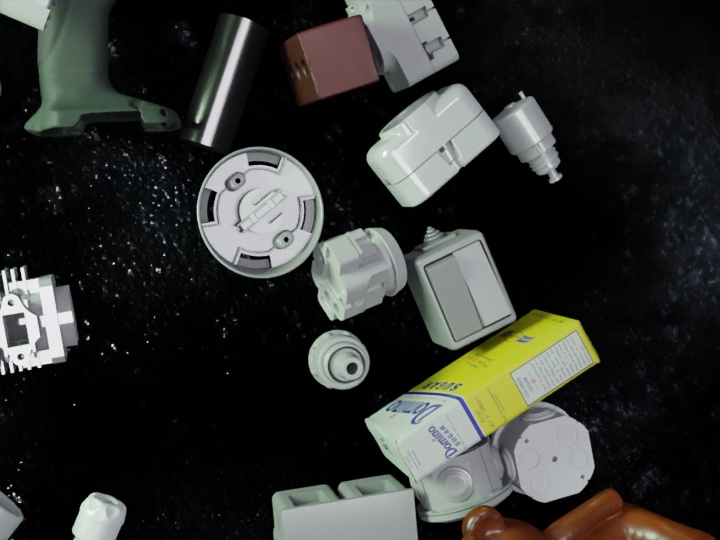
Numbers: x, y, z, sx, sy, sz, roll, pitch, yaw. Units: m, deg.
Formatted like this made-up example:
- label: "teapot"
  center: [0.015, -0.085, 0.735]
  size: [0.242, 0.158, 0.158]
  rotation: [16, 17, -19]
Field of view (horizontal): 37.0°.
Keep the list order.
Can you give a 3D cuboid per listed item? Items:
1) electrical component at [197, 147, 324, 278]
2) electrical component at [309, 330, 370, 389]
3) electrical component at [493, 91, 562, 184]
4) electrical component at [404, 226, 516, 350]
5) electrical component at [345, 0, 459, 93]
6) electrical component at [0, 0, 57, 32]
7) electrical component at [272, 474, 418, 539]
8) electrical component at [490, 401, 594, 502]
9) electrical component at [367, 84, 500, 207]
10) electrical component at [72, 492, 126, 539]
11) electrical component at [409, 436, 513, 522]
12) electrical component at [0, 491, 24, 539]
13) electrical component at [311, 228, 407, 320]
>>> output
- label: "electrical component"
  center: [-0.078, -0.045, 0.829]
  size: [0.099, 0.064, 0.099]
  rotation: [-1, 94, -14]
- label: "electrical component"
  center: [-0.013, 0.074, 0.854]
  size: [0.048, 0.062, 0.048]
  rotation: [-1, 93, -13]
- label: "electrical component"
  center: [0.142, -0.107, 0.892]
  size: [0.040, 0.040, 0.078]
  rotation: [-37, 101, -9]
- label: "electrical component"
  center: [0.077, 0.009, 0.872]
  size: [0.062, 0.061, 0.096]
  rotation: [-25, 99, -11]
- label: "electrical component"
  center: [0.028, -0.191, 0.853]
  size: [0.056, 0.050, 0.089]
  rotation: [-30, 100, -11]
- label: "electrical component"
  center: [-0.230, -0.187, 0.727]
  size: [0.046, 0.040, 0.040]
  rotation: [24, 88, -15]
- label: "electrical component"
  center: [-0.008, 0.268, 0.868]
  size: [0.105, 0.060, 0.186]
  rotation: [-6, 95, -13]
- label: "electrical component"
  center: [0.154, 0.153, 0.905]
  size: [0.080, 0.051, 0.080]
  rotation: [-1, 94, -14]
- label: "electrical component"
  center: [0.056, -0.103, 0.864]
  size: [0.095, 0.054, 0.059]
  rotation: [-41, 102, -8]
- label: "electrical component"
  center: [-0.206, 0.205, 0.829]
  size: [0.035, 0.035, 0.061]
  rotation: [23, 90, -14]
- label: "electrical component"
  center: [0.080, 0.169, 0.874]
  size: [0.080, 0.080, 0.051]
  rotation: [-19, 92, -12]
- label: "electrical component"
  center: [-0.285, 0.187, 0.799]
  size: [0.055, 0.055, 0.047]
  rotation: [43, 79, -13]
- label: "electrical component"
  center: [0.000, 0.000, 0.850]
  size: [0.057, 0.078, 0.058]
  rotation: [-22, 58, -22]
